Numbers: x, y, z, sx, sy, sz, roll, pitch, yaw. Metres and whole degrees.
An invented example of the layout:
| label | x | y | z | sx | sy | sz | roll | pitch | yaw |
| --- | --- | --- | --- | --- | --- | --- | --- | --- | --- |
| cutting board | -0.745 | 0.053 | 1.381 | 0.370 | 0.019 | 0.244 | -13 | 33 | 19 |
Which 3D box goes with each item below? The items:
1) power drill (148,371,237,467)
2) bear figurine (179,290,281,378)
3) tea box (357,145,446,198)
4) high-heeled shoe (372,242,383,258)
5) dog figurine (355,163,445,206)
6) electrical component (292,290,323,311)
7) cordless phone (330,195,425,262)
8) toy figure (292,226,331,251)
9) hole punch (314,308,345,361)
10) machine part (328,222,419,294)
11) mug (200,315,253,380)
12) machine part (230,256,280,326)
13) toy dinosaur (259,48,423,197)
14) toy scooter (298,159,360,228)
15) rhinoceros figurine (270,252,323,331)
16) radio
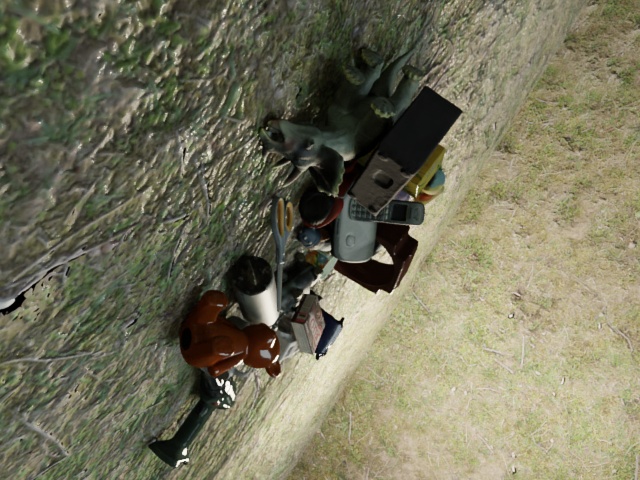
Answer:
| label | x | y | z | sx | sy | sz | roll | pitch | yaw |
| --- | --- | --- | --- | --- | --- | --- | --- | --- | --- |
| power drill | -0.255 | 0.353 | 1.101 | 0.207 | 0.086 | 0.232 | -59 | 167 | -16 |
| bear figurine | -0.132 | 0.170 | 0.914 | 0.196 | 0.120 | 0.132 | 14 | 141 | -36 |
| tea box | 0.145 | -0.170 | 1.044 | 0.098 | 0.170 | 0.068 | -53 | 163 | -13 |
| high-heeled shoe | 0.177 | -0.031 | 1.541 | 0.249 | 0.086 | 0.145 | -49 | 166 | -10 |
| dog figurine | 0.166 | -0.146 | 1.178 | 0.192 | 0.108 | 0.219 | -27 | 151 | 15 |
| electrical component | -0.050 | 0.189 | 1.382 | 0.119 | 0.048 | 0.075 | -61 | 161 | 11 |
| cordless phone | 0.119 | -0.022 | 1.104 | 0.088 | 0.184 | 0.146 | -11 | 107 | -77 |
| toy figure | -0.002 | -0.005 | 1.138 | 0.064 | 0.058 | 0.154 | -63 | 161 | 12 |
| hole punch | -0.012 | 0.247 | 1.489 | 0.142 | 0.116 | 0.092 | -55 | 155 | -3 |
| machine part | 0.115 | 0.016 | 1.248 | 0.087 | 0.202 | 0.200 | -46 | 160 | -35 |
| mug | -0.166 | 0.200 | 1.008 | 0.107 | 0.110 | 0.080 | -58 | 167 | -40 |
| machine part | -0.117 | 0.099 | 0.992 | 0.079 | 0.079 | 0.243 | -49 | 160 | -22 |
| toy dinosaur | 0.064 | -0.198 | 0.890 | 0.405 | 0.131 | 0.192 | -41 | 170 | -50 |
| toy scooter | 0.031 | -0.103 | 1.028 | 0.183 | 0.075 | 0.135 | -60 | 169 | 7 |
| rhinoceros figurine | -0.072 | 0.113 | 1.158 | 0.190 | 0.073 | 0.112 | -47 | 171 | -31 |
| radio | 0.126 | -0.132 | 0.863 | 0.131 | 0.073 | 0.229 | -52 | 178 | -19 |
